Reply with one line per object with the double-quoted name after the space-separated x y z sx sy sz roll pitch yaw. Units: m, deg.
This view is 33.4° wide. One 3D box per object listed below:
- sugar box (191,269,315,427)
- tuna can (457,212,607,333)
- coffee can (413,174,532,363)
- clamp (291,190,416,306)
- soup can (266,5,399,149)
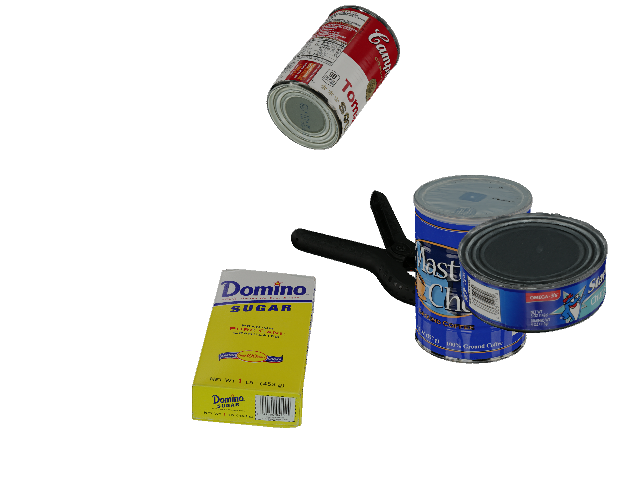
-0.056 0.091 0.954 0.093 0.048 0.176 5 34 0 "sugar box"
0.125 0.018 0.628 0.086 0.034 0.086 -6 29 3 "tuna can"
0.135 0.024 0.955 0.103 0.140 0.103 -2 24 1 "coffee can"
0.078 0.023 1.246 0.164 0.036 0.210 -21 50 -38 "clamp"
0.010 -0.129 0.845 0.069 0.068 0.102 0 44 42 "soup can"
